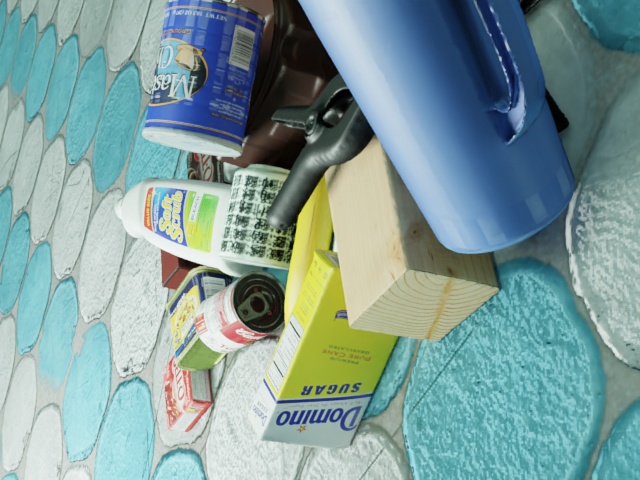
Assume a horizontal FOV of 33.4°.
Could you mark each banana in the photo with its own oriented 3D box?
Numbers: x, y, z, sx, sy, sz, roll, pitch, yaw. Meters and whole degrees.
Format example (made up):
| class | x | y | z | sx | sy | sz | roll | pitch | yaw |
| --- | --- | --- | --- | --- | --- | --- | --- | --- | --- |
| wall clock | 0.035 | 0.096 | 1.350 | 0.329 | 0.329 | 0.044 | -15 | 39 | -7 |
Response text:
| class | x | y | z | sx | sy | sz | roll | pitch | yaw |
| --- | --- | --- | --- | --- | --- | --- | --- | --- | --- |
| banana | -0.006 | -0.006 | 1.071 | 0.069 | 0.037 | 0.198 | 99 | 180 | -79 |

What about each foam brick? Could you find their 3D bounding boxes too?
| class | x | y | z | sx | sy | sz | roll | pitch | yaw |
| --- | --- | --- | --- | --- | --- | --- | --- | --- | --- |
| foam brick | -0.166 | 0.018 | 1.333 | 0.051 | 0.052 | 0.078 | -45 | 42 | 45 |

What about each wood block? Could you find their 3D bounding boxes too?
| class | x | y | z | sx | sy | sz | roll | pitch | yaw |
| --- | --- | --- | --- | --- | --- | --- | --- | --- | --- |
| wood block | 0.068 | -0.032 | 0.883 | 0.091 | 0.090 | 0.206 | -48 | 41 | 43 |

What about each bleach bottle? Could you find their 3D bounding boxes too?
| class | x | y | z | sx | sy | sz | roll | pitch | yaw |
| --- | --- | --- | --- | --- | --- | --- | --- | --- | --- |
| bleach bottle | -0.163 | -0.021 | 1.259 | 0.251 | 0.067 | 0.102 | 7 | 86 | 46 |

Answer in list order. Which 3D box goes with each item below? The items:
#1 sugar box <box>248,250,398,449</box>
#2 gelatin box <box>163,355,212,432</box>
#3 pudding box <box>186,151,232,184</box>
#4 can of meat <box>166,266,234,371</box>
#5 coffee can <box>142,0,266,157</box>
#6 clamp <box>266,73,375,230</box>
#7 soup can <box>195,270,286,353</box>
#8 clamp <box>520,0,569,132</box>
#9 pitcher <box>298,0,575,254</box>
| class | x | y | z | sx | sy | sz | roll | pitch | yaw |
| --- | --- | --- | --- | --- | --- | --- | --- | --- | --- |
| sugar box | 0.011 | 0.099 | 0.933 | 0.048 | 0.093 | 0.176 | 49 | 123 | 57 |
| gelatin box | -0.161 | 0.175 | 1.287 | 0.073 | 0.030 | 0.089 | -51 | 39 | 40 |
| pudding box | -0.129 | -0.085 | 1.321 | 0.090 | 0.039 | 0.113 | -47 | 41 | 42 |
| can of meat | -0.136 | 0.094 | 1.245 | 0.102 | 0.057 | 0.084 | -51 | 41 | 42 |
| coffee can | -0.117 | -0.164 | 1.082 | 0.103 | 0.102 | 0.140 | 4 | 83 | 62 |
| clamp | 0.003 | -0.080 | 0.882 | 0.172 | 0.039 | 0.120 | -26 | 58 | 56 |
| soup can | -0.085 | 0.079 | 1.145 | 0.102 | 0.068 | 0.068 | -31 | 53 | 55 |
| clamp | 0.146 | -0.179 | 0.854 | 0.210 | 0.036 | 0.164 | 27 | 103 | 58 |
| pitcher | 0.087 | -0.112 | 0.719 | 0.145 | 0.242 | 0.149 | -19 | 25 | 24 |
